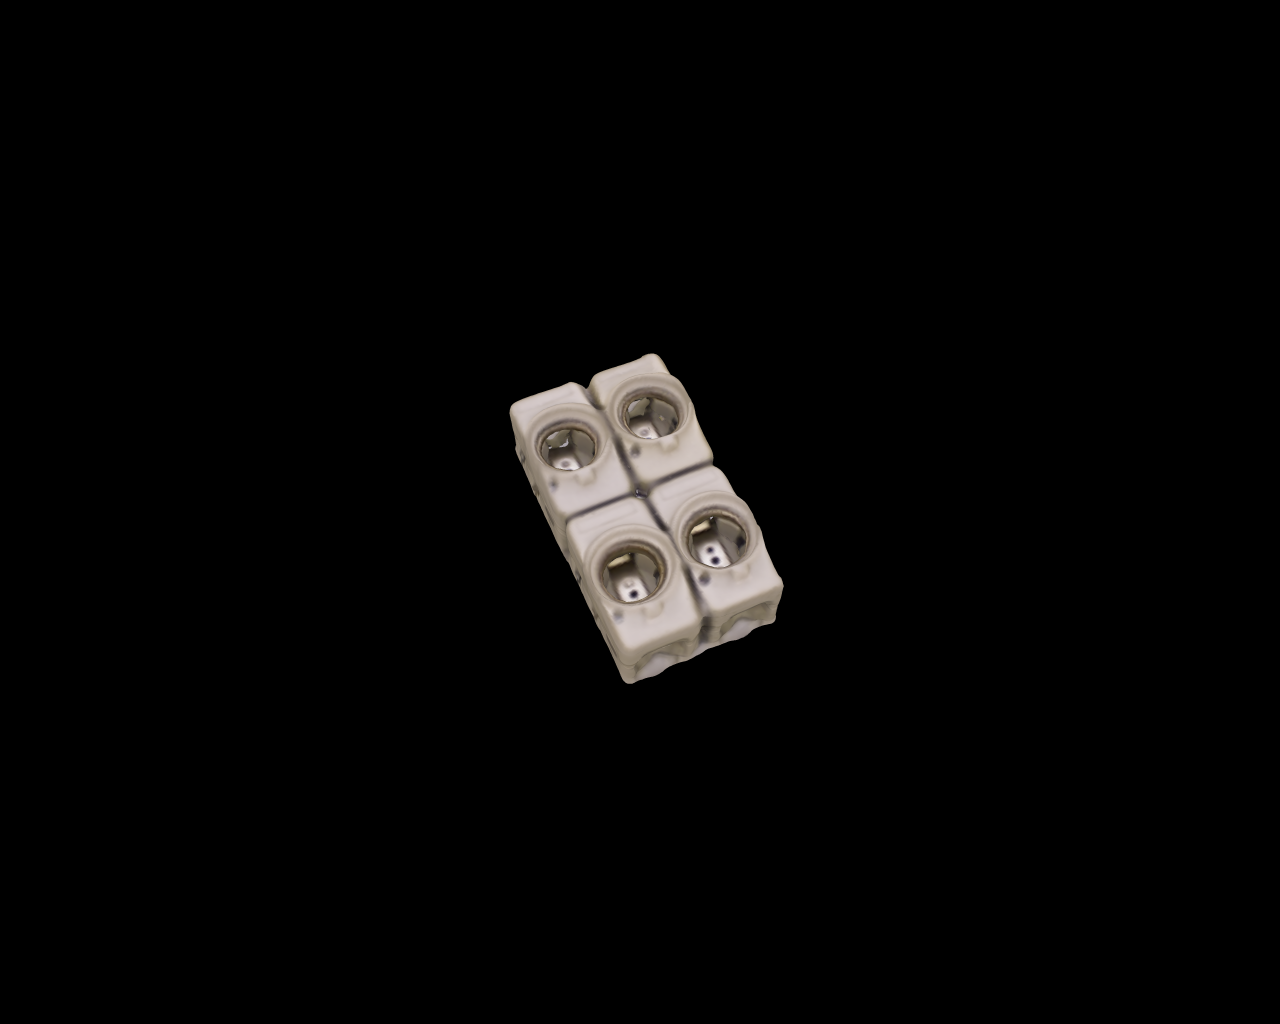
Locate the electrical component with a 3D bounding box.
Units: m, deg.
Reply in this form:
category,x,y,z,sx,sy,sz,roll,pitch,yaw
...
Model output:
category,x,y,z,sx,sy,sz,roll,pitch,yaw
electrical component,0.001,-0.003,0.650,0.105,0.186,0.060,-21,-28,-12
